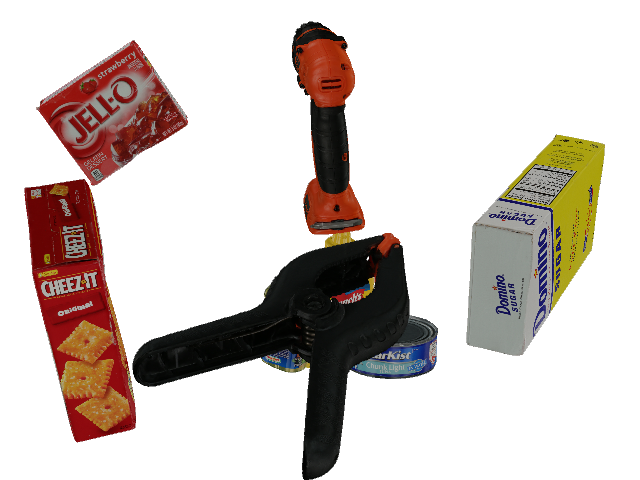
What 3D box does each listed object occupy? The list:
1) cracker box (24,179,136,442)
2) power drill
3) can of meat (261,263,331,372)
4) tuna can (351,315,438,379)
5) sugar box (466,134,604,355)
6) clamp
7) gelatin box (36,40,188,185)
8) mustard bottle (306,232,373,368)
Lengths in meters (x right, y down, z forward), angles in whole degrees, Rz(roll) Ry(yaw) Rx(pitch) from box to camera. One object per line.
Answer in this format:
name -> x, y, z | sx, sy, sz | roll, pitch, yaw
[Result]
cracker box -> -0.244, 0.069, 1.087 | 0.072, 0.214, 0.164 | -11, 34, -12
power drill -> 0.003, -0.113, 1.050 | 0.057, 0.188, 0.184 | -7, 24, -2
can of meat -> -0.025, 0.082, 1.155 | 0.057, 0.084, 0.102 | 17, 29, 15
tuna can -> 0.061, 0.094, 0.952 | 0.086, 0.034, 0.086 | 0, 14, 0
sugar box -> 0.154, -0.001, 0.747 | 0.048, 0.093, 0.176 | 11, 29, 23
clamp -> 0.001, 0.054, 0.565 | 0.120, 0.039, 0.171 | 36, 52, 28
gelatin box -> -0.156, -0.096, 0.806 | 0.089, 0.073, 0.030 | -32, 19, 3
mustard bottle -> 0.020, 0.070, 1.374 | 0.096, 0.192, 0.058 | -4, 25, -19
